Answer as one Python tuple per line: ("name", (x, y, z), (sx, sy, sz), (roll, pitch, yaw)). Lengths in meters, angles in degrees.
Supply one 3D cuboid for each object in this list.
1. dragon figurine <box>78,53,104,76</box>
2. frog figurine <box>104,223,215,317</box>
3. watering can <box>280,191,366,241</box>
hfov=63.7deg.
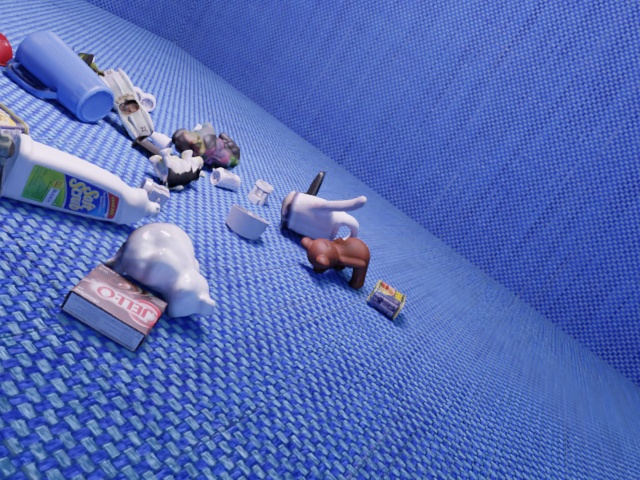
("dragon figurine", (-0.647, -0.452, 1.515), (0.414, 0.122, 0.240), (41, 0, 19))
("frog figurine", (-0.222, 0.047, 0.783), (0.160, 0.123, 0.136), (26, -8, 18))
("watering can", (0.004, -0.070, 1.381), (0.224, 0.106, 0.341), (20, -23, 1))
